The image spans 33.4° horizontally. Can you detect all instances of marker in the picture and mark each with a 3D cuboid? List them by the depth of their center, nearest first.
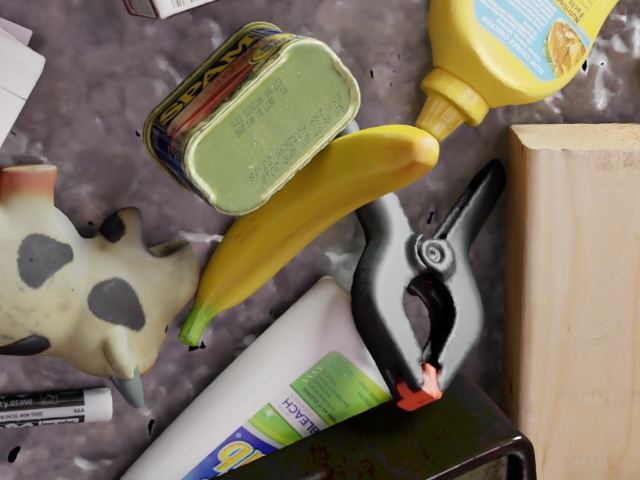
[{"bbox_3d":[-0.175,0.094,0.584,0.121,0.020,0.020,-2,104,-20],"label":"marker"}]

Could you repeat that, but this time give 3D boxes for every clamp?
[{"bbox_3d":[0.046,0.006,0.594,0.120,0.039,0.171,19,56,-13],"label":"clamp"}]

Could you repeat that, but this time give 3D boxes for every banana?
[{"bbox_3d":[-0.006,-0.011,0.563,0.037,0.069,0.198,27,132,-28],"label":"banana"}]

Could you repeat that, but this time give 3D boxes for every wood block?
[{"bbox_3d":[0.159,0.039,0.640,0.090,0.091,0.206,0,105,3],"label":"wood block"}]

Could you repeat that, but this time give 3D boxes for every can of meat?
[{"bbox_3d":[-0.037,-0.064,0.558,0.102,0.084,0.057,-44,115,-5],"label":"can of meat"}]

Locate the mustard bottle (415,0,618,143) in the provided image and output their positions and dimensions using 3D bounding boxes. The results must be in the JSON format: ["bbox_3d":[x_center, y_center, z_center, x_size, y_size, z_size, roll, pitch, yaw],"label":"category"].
[{"bbox_3d":[0.118,-0.136,0.609,0.096,0.058,0.191,37,89,-23],"label":"mustard bottle"}]

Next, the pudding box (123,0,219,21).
[{"bbox_3d":[-0.042,-0.145,0.533,0.113,0.090,0.039,-20,108,-13],"label":"pudding box"}]

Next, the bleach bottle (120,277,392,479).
[{"bbox_3d":[-0.051,0.141,0.618,0.251,0.068,0.102,-45,113,-2],"label":"bleach bottle"}]
